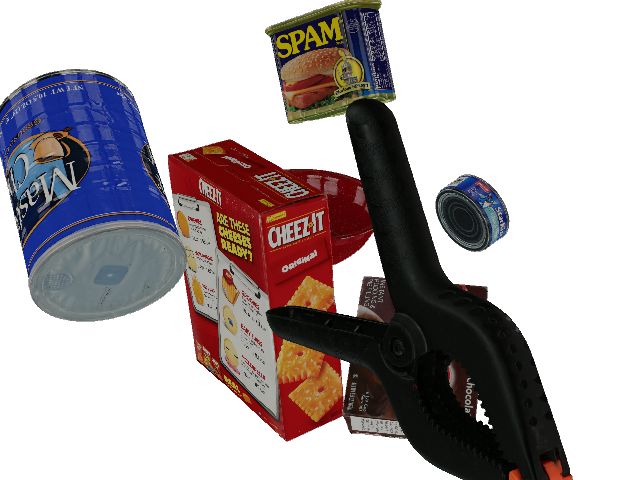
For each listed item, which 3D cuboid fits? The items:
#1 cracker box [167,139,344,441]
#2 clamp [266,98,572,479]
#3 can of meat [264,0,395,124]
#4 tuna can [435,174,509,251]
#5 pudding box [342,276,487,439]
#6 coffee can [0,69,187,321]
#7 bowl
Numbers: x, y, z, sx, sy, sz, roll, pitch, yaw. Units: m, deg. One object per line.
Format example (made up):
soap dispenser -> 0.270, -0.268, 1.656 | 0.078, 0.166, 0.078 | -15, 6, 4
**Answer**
cracker box -> -0.054, 0.038, 0.917 | 0.072, 0.214, 0.164 | -19, 30, -28
clamp -> 0.051, 0.039, 0.536 | 0.036, 0.165, 0.210 | -13, 42, -36
can of meat -> 0.009, -0.150, 0.903 | 0.102, 0.084, 0.057 | -10, 2, 36
tuna can -> 0.172, -0.030, 1.222 | 0.033, 0.086, 0.086 | -34, 17, -27
pudding box -> 0.068, 0.083, 0.747 | 0.090, 0.113, 0.039 | 4, -30, 11
coffee can -> -0.158, -0.031, 0.726 | 0.102, 0.140, 0.103 | -16, -32, -11
bowl -> -0.013, -0.017, 1.110 | 0.162, 0.055, 0.162 | 3, 29, -2
